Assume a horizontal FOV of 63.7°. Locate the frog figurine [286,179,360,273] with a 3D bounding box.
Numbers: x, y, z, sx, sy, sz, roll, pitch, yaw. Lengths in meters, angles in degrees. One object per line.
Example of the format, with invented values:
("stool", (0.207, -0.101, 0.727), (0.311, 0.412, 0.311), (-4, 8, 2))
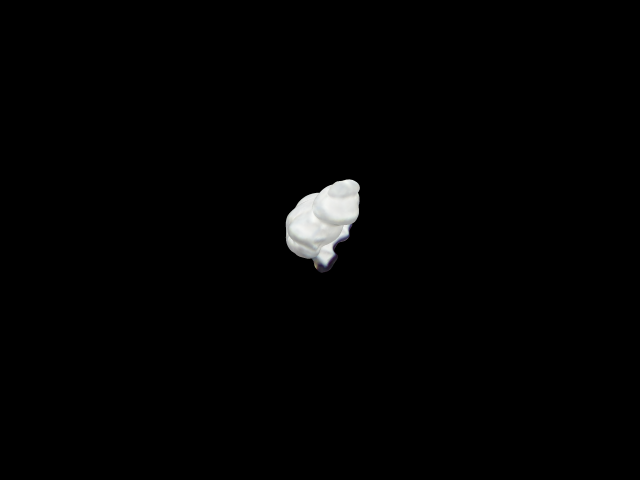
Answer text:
("frog figurine", (0.003, -0.043, 0.850), (0.139, 0.124, 0.156), (-39, -26, -24))
